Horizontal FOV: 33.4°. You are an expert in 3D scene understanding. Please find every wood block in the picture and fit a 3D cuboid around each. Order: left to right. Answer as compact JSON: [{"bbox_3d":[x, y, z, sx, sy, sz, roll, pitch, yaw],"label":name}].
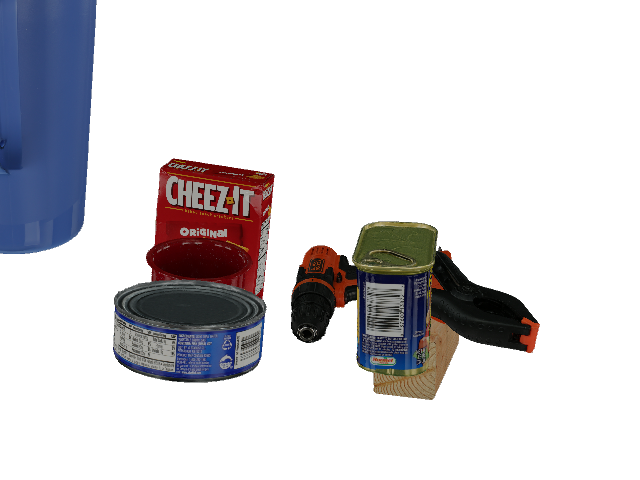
[{"bbox_3d":[0.147,0.150,1.590,0.091,0.090,0.205,4,18,16],"label":"wood block"}]

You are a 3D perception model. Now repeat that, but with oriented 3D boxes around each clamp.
[{"bbox_3d":[0.139,0.056,1.030,0.172,0.039,0.120,23,36,28],"label":"clamp"}]

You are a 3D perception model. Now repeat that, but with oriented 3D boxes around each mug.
[{"bbox_3d":[-0.111,0.057,0.940,0.093,0.081,0.117,6,23,2],"label":"mug"}]

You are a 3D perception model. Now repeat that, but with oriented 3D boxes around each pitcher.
[{"bbox_3d":[-0.240,-0.112,0.823,0.145,0.243,0.148,25,32,35],"label":"pitcher"}]

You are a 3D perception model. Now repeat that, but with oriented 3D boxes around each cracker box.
[{"bbox_3d":[-0.164,-0.003,1.615,0.164,0.214,0.072,9,18,8],"label":"cracker box"}]

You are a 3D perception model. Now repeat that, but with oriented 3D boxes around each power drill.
[{"bbox_3d":[0.060,0.061,1.236,0.187,0.057,0.184,1,28,5],"label":"power drill"}]

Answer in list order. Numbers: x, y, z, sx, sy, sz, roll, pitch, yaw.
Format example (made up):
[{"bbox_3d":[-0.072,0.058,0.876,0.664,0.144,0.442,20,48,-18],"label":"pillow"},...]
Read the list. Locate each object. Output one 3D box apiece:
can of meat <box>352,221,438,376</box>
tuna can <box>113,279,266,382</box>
[{"bbox_3d":[0.055,0.041,0.778,0.057,0.084,0.102,2,18,7],"label":"can of meat"},{"bbox_3d":[-0.074,0.050,0.606,0.086,0.034,0.086,5,14,-1],"label":"tuna can"}]
